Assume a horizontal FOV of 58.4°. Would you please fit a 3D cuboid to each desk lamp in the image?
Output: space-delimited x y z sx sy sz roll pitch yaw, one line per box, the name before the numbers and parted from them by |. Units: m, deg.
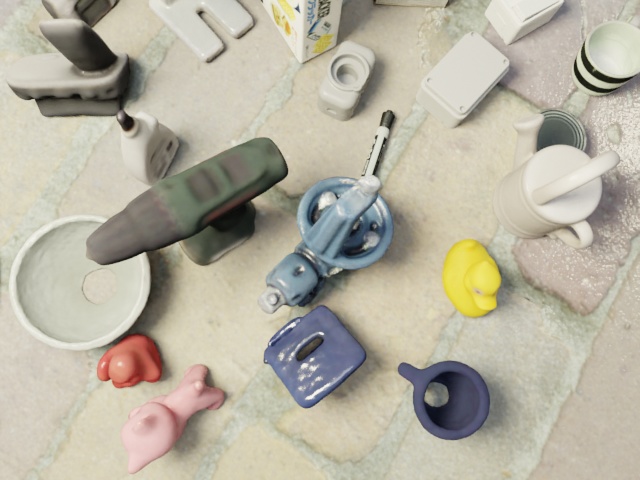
desk lamp | -0.189 -0.371 0.725 0.118 0.213 0.203 -44 85 -9

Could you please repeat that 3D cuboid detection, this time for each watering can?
watering can | 0.290 -0.072 0.713 0.173 0.194 0.101 42 81 4

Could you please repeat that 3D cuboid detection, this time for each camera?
camera | -0.345 -0.382 0.776 0.137 0.101 0.143 40 81 4

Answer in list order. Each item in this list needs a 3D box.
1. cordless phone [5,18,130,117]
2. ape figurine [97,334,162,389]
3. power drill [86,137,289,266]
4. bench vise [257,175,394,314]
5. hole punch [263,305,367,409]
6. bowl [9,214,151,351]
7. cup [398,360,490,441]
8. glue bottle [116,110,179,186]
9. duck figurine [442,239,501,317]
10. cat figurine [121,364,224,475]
cordless phone | -0.325 -0.227 0.709 0.147 0.185 0.094 -7 81 -4
ape figurine | -0.234 0.153 0.699 0.078 0.092 0.076 22 80 1
power drill | -0.141 -0.029 0.675 0.230 0.208 0.075 -35 84 -8
bench vise | 0.017 0.008 0.672 0.121 0.219 0.207 26 80 2
hole punch | -0.010 0.144 0.713 0.109 0.091 0.101 -39 85 -8
bowl | -0.290 0.055 0.721 0.167 0.074 0.167 1 81 -3
cup | 0.141 0.188 0.713 0.117 0.095 0.092 32 81 2
glue bottle | -0.219 -0.123 0.704 0.037 0.173 0.078 27 80 2
duck figurine | 0.205 0.047 0.744 0.077 0.086 0.104 -8 81 -4
cat figurine | -0.181 0.210 0.680 0.128 0.117 0.067 -41 85 -8
